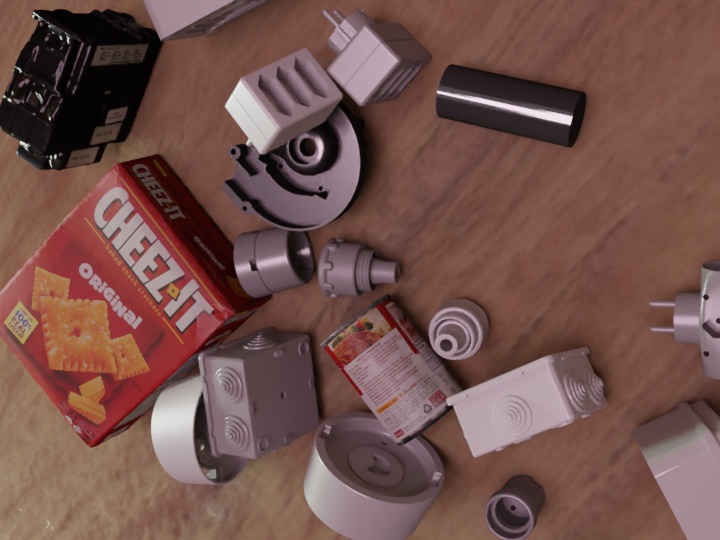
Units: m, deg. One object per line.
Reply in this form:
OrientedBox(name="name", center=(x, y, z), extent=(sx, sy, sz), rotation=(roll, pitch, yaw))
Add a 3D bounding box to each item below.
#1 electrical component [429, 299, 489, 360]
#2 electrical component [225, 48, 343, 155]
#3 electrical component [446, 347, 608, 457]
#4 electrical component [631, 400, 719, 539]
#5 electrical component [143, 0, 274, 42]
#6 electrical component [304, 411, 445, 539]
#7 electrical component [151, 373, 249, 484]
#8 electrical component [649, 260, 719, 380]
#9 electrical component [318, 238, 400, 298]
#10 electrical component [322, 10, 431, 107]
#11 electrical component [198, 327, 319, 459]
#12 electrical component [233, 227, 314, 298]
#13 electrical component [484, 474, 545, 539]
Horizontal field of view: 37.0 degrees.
OrientedBox(name="electrical component", center=(0.073, 0.048, 0.822), extent=(0.043, 0.062, 0.043), rotation=(5, 105, 17))
OrientedBox(name="electrical component", center=(-0.063, -0.115, 0.794), extent=(0.047, 0.066, 0.077), rotation=(53, 145, 5))
OrientedBox(name="electrical component", center=(0.126, 0.097, 0.792), extent=(0.100, 0.100, 0.048), rotation=(-27, 77, 27))
OrientedBox(name="electrical component", center=(0.235, 0.141, 0.741), extent=(0.057, 0.113, 0.078), rotation=(-28, 90, 9))
OrientedBox(name="electrical component", center=(-0.108, -0.227, 0.831), extent=(0.113, 0.078, 0.057), rotation=(-20, 96, 27))
OrientedBox(name="electrical component", center=(0.007, 0.171, 0.860), extent=(0.108, 0.108, 0.060), rotation=(29, 118, 16))
OrientedBox(name="electrical component", center=(-0.128, 0.133, 0.916), extent=(0.064, 0.099, 0.099), rotation=(-13, 97, 32))
OrientedBox(name="electrical component", center=(0.243, 0.034, 0.753), extent=(0.079, 0.043, 0.077), rotation=(1, 103, 25))
OrientedBox(name="electrical component", center=(0.000, 0.000, 0.856), extent=(0.062, 0.048, 0.048), rotation=(5, 104, 16))
OrientedBox(name="electrical component", center=(0.002, -0.167, 0.802), extent=(0.076, 0.066, 0.047), rotation=(47, 116, 7))
OrientedBox(name="electrical component", center=(-0.080, 0.101, 0.886), extent=(0.048, 0.100, 0.099), rotation=(2, 103, 37))
OrientedBox(name="electrical component", center=(-0.069, -0.008, 0.880), extent=(0.047, 0.055, 0.055), rotation=(-12, 97, 22))
OrientedBox(name="electrical component", center=(0.123, 0.185, 0.842), extent=(0.040, 0.046, 0.040), rotation=(6, 105, 23))
